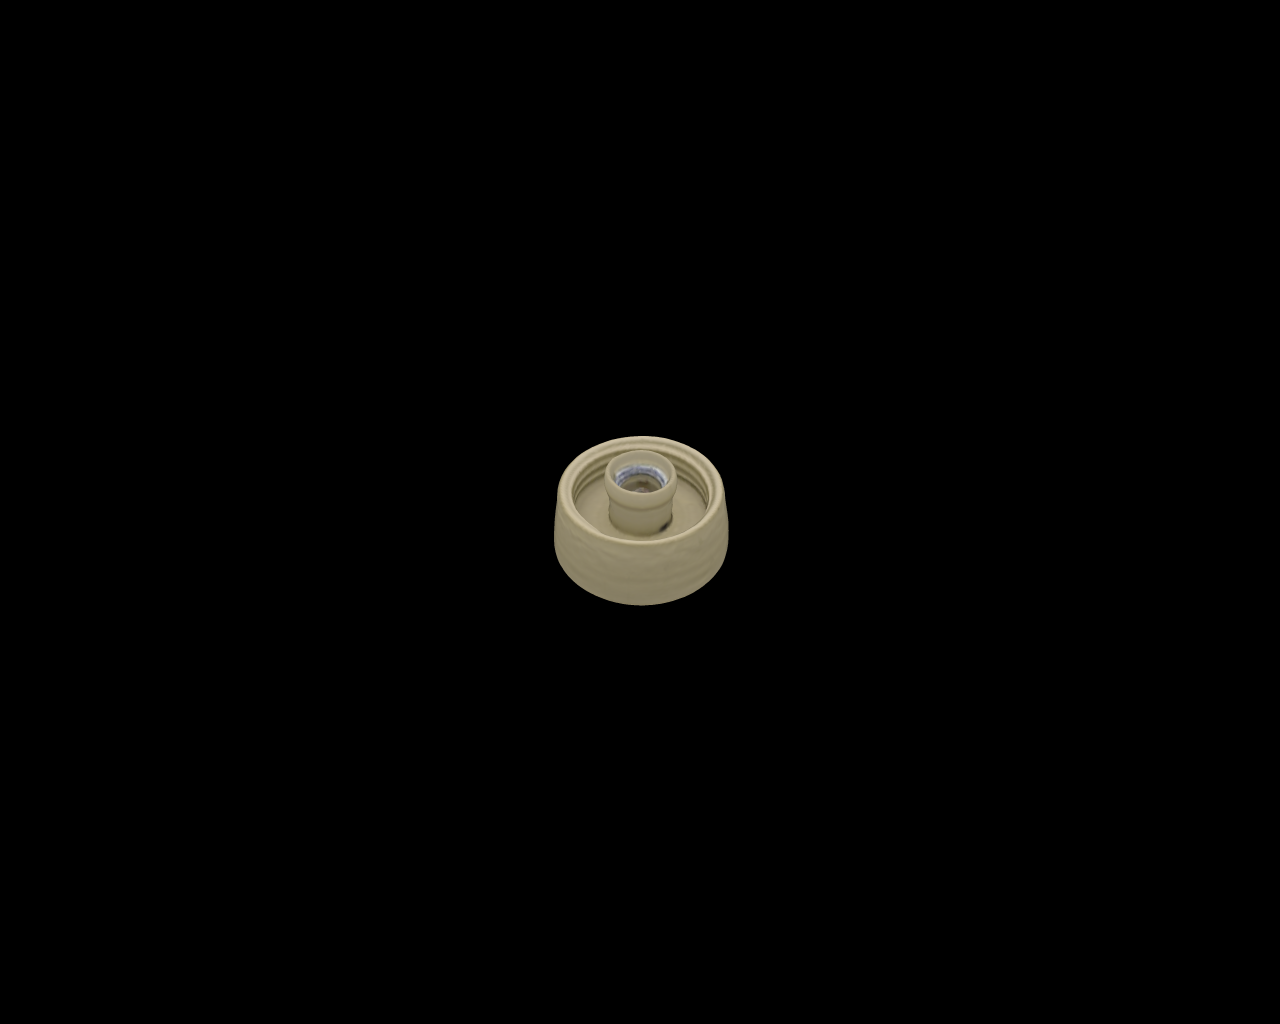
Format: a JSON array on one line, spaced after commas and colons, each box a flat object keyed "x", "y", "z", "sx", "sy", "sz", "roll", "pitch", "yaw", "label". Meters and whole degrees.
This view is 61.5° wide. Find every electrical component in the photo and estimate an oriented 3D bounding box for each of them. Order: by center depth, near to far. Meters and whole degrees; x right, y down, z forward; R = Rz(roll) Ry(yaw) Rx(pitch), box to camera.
[{"x": 0.001, "y": -0.003, "z": 0.650, "sx": 0.108, "sy": 0.060, "sz": 0.108, "roll": 0, "pitch": 44, "yaw": 0, "label": "electrical component"}]
